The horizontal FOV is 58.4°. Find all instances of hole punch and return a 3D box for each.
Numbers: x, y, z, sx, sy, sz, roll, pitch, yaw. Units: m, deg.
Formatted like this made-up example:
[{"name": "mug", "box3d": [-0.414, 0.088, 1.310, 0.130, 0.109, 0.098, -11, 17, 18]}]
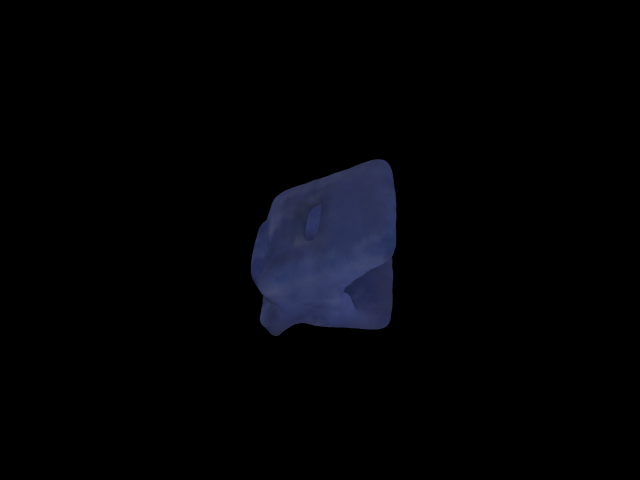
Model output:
[{"name": "hole punch", "box3d": [0.004, 0.001, 0.400, 0.101, 0.091, 0.108, 2, 43, 2]}]
